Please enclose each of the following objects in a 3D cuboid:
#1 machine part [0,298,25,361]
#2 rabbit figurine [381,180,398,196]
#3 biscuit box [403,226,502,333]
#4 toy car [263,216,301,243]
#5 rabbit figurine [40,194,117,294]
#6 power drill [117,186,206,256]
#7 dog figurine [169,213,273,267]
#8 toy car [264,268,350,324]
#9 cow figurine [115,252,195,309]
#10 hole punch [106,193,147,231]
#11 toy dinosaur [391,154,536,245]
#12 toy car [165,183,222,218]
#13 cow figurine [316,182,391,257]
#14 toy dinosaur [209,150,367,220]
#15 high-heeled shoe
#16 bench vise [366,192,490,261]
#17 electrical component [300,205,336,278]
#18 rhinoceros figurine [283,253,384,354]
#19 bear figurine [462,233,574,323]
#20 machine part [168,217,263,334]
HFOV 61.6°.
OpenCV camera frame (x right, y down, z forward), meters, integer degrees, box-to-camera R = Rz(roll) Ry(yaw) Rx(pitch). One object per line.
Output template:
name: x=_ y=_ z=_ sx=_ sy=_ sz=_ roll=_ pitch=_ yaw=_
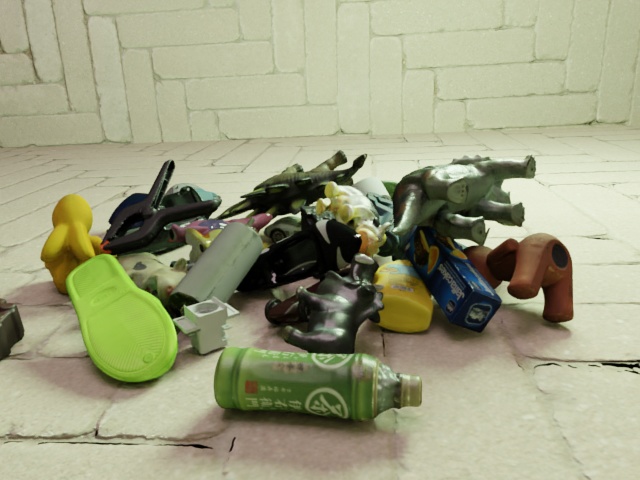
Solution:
machine part: x=-0.520 y=0.137 z=0.758 sx=0.179 sy=0.056 sz=0.179 roll=-3 pitch=19 yaw=1
rabbit figurine: x=0.173 y=-0.074 z=1.269 sx=0.170 sy=0.121 sz=0.159 roll=10 pitch=5 yaw=-22
biscuit box: x=0.193 y=0.050 z=0.807 sx=0.059 sy=0.062 sz=0.203 roll=20 pitch=23 yaw=-23
toy car: x=-0.025 y=-0.021 z=1.170 sx=0.202 sy=0.056 sz=0.073 roll=4 pitch=19 yaw=17
rabbit figurine: x=-0.444 y=0.007 z=0.961 sx=0.122 sy=0.173 sz=0.162 roll=-1 pitch=13 yaw=-9
power drill: x=-0.306 y=-0.036 z=1.108 sx=0.232 sy=0.086 sz=0.207 roll=-22 pitch=-2 yaw=-35
dog figurine: x=-0.165 y=0.010 z=1.022 sx=0.219 sy=0.108 sz=0.192 roll=-14 pitch=20 yaw=-39
toy car: x=0.001 y=0.089 z=0.833 sx=0.089 sy=0.053 sz=0.202 roll=-8 pitch=11 yaw=40
cow figurine: x=-0.277 y=0.070 z=0.892 sx=0.127 sy=0.085 sz=0.195 roll=-15 pitch=18 yaw=-28
hole punch: x=-0.438 y=-0.057 z=1.298 sx=0.142 sy=0.092 sz=0.116 roll=10 pitch=25 yaw=26
toy dinosaur: x=0.194 y=-0.067 z=0.835 sx=0.405 sy=0.131 sz=0.192 roll=-8 pitch=9 yaw=-37
toy car: x=-0.319 y=-0.089 z=1.289 sx=0.109 sy=0.103 sz=0.161 roll=-45 pitch=-7 yaw=34
cow figurine: x=0.068 y=-0.027 z=0.895 sx=0.098 sy=0.068 sz=0.167 roll=5 pitch=36 yaw=-33
toy dinosaur: x=-0.089 y=-0.101 z=1.203 sx=0.472 sy=0.105 sz=0.198 roll=-19 pitch=8 yaw=40
high-heeled shoe: x=-0.046 y=0.033 z=0.859 sx=0.145 sy=0.086 sz=0.249 roll=-22 pitch=-1 yaw=-30
bench vise: x=0.185 y=-0.005 z=1.011 sx=0.241 sy=0.128 sz=0.223 roll=21 pitch=12 yaw=6
electrical component: x=-0.002 y=-0.003 z=1.018 sx=0.058 sy=0.114 sz=0.134 roll=-3 pitch=17 yaw=-15
rhinoceros figurine: x=0.026 y=0.090 z=0.701 sx=0.112 sy=0.073 sz=0.190 roll=-6 pitch=36 yaw=27
bear figurine: x=0.279 y=0.057 z=0.830 sx=0.196 sy=0.120 sz=0.132 roll=-20 pitch=43 yaw=51
machine part: x=-0.159 y=0.052 z=0.839 sx=0.079 sy=0.079 sz=0.243 roll=6 pitch=43 yaw=25
